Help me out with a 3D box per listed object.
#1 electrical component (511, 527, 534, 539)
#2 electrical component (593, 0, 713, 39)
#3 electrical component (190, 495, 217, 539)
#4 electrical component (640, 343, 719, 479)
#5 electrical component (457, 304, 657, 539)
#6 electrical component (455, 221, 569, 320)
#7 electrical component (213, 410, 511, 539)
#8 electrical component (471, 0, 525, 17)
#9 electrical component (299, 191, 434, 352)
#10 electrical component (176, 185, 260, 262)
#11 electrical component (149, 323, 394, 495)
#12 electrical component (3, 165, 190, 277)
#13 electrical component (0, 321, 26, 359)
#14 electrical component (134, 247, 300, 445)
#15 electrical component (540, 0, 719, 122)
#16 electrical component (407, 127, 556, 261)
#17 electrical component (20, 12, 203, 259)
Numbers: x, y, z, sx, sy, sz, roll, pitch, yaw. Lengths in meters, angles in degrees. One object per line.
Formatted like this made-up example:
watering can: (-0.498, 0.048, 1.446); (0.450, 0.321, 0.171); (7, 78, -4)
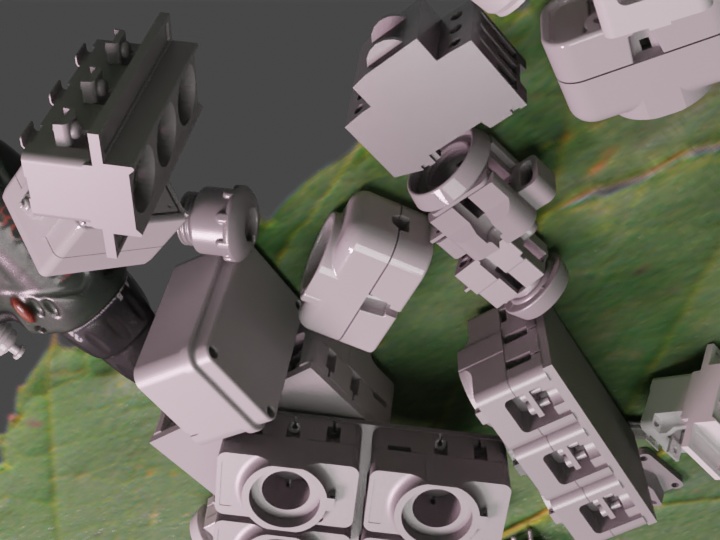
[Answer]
electrical component: (0.138, 0.252, 0.879); (0.044, 0.077, 0.079); (-5, 96, 52)
electrical component: (0.131, -0.152, 0.502); (0.050, 0.089, 0.055); (-14, 128, 20)
electrical component: (-0.106, 0.208, 0.885); (0.055, 0.048, 0.066); (-31, 121, 21)
electrical component: (0.227, 0.095, 0.724); (0.042, 0.081, 0.064); (43, 146, -26)
electrical component: (0.129, 0.100, 0.712); (0.062, 0.089, 0.150); (-27, 117, 18)
electrical component: (0.096, -0.002, 0.671); (0.055, 0.048, 0.066); (39, 126, -16)
electrical component: (-0.001, 0.161, 0.716); (0.186, 0.060, 0.105); (7, 117, 0)
electrical component: (0.061, -0.159, 0.536); (0.055, 0.045, 0.045); (32, 128, -20)
electrical component: (0.000, 0.000, 0.679); (0.059, 0.053, 0.095); (22, 131, -11)
electrical component: (-0.097, -0.031, 0.673); (0.062, 0.048, 0.048); (7, 133, 15)
electrical component: (-0.061, 0.100, 0.771); (0.150, 0.061, 0.089); (-27, 123, 28)
electrical component: (-0.163, -0.036, 0.635); (0.061, 0.096, 0.061); (-42, 70, 35)
electrical component: (-0.271, 0.036, 0.758); (0.040, 0.040, 0.078); (-32, 120, 30)
electrical component: (-0.087, 0.045, 0.692); (0.057, 0.113, 0.078); (-21, 126, 27)
electrical component: (0.148, -0.118, 0.554); (0.095, 0.053, 0.059); (-17, 127, 21)
electrical component: (0.065, -0.047, 0.627); (0.078, 0.058, 0.057); (-33, 123, 32)
electrical component: (-0.133, -0.077, 0.585); (0.063, 0.121, 0.078); (7, 132, 5)
